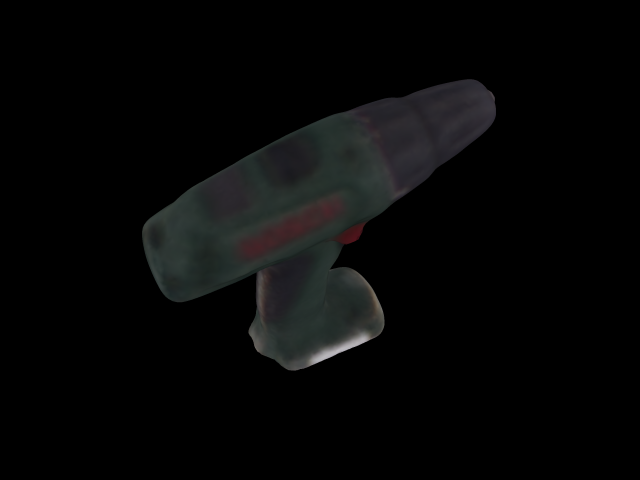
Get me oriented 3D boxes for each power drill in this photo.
[{"bbox_3d":[0.004,0.001,0.400,0.230,0.208,0.075,-21,55,-15],"label":"power drill"}]
